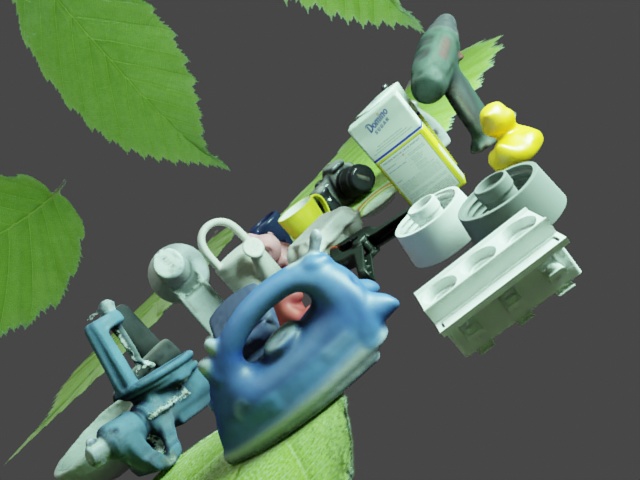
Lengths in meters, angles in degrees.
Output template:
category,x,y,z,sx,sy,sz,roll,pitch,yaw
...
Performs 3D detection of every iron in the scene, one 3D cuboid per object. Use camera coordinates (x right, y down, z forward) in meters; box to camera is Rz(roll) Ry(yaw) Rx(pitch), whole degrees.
category,x,y,z,sx,sy,sz,roll,pitch,yaw
iron,-0.046,0.114,0.625,0.258,0.141,0.118,-41,12,-3

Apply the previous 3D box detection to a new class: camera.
category,x,y,z,sx,sy,sz,roll,pitch,yaw
camera,0.051,-0.126,1.289,0.143,0.101,0.136,-45,13,-20

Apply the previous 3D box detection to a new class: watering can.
category,x,y,z,sx,sy,sz,roll,pitch,yaw
watering can,-0.146,0.038,1.082,0.172,0.194,0.101,-31,16,38

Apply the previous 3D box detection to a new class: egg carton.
category,x,y,z,sx,sy,sz,roll,pitch,yaw
egg carton,0.009,0.004,1.029,0.150,0.069,0.107,-46,13,-26

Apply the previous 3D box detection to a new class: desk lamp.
category,x,y,z,sx,sy,sz,roll,pitch,yaw
desk lamp,-0.237,0.099,1.096,0.118,0.214,0.203,-43,12,-12

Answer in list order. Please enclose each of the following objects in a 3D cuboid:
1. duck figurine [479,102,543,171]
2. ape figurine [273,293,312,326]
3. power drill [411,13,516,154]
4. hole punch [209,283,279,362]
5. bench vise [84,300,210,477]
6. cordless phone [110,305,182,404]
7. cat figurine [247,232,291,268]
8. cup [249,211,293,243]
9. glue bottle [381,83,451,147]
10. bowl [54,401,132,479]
category,x,y,z,sx,sy,sz,roll,pitch,yaw
duck figurine,0.251,-0.147,0.785,0.077,0.086,0.105,-31,16,39
ape figurine,-0.032,0.094,0.774,0.076,0.092,0.077,-41,12,-2
power drill,0.231,-0.258,0.948,0.075,0.208,0.230,-30,16,41
hole punch,-0.113,0.133,0.890,0.108,0.091,0.101,-40,12,3
bench vise,-0.252,0.195,0.784,0.121,0.220,0.207,-36,13,21
cordless phone,-0.347,0.223,1.057,0.094,0.185,0.148,-26,19,50
cat figurine,-0.100,0.020,1.191,0.067,0.118,0.128,-37,13,17
cup,-0.114,-0.004,1.375,0.091,0.095,0.118,-33,14,32
glue bottle,0.178,-0.239,1.129,0.078,0.173,0.037,-39,12,9
bowl,-0.323,0.322,0.894,0.167,0.075,0.167,-38,12,10
